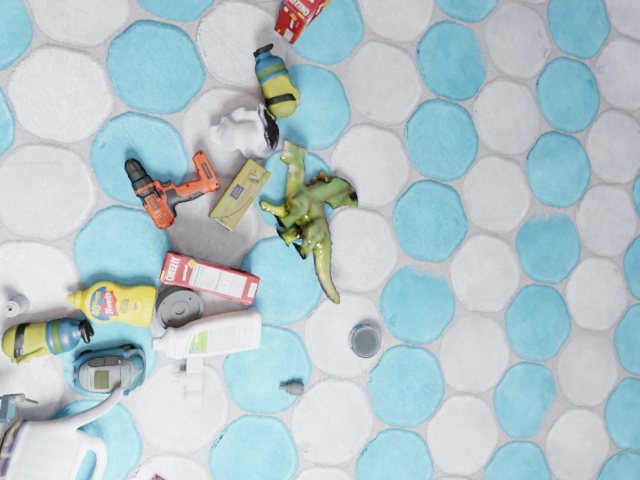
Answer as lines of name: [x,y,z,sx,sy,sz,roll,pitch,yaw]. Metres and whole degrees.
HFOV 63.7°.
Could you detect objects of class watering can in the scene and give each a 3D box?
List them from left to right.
watering can: [-0.574,0.446,1.131,0.223,0.105,0.345,19,101,-15]

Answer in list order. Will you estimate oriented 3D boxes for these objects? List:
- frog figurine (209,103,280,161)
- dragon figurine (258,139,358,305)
frog figurine: [-0.185,-0.258,1.268,0.159,0.124,0.136,-13,105,22]
dragon figurine: [0.004,-0.066,1.305,0.245,0.122,0.408,-38,100,-19]
